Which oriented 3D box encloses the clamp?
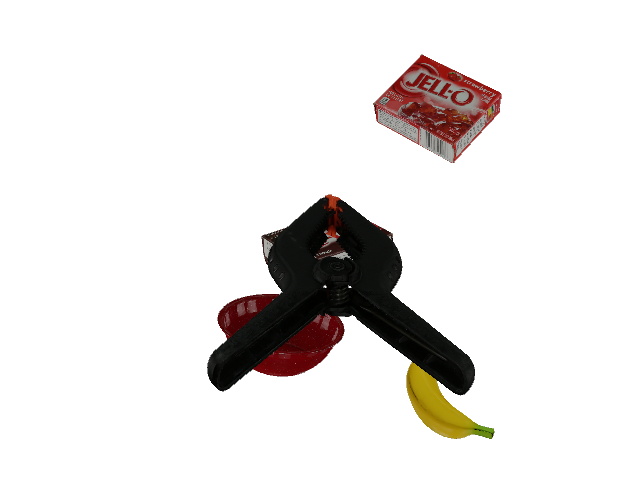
[{"bbox_3d":[0.021,0.036,0.728,0.164,0.036,0.210,6,33,3],"label":"clamp"}]

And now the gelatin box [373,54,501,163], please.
[{"bbox_3d":[0.104,-0.119,0.949,0.089,0.073,0.030,32,-26,26],"label":"gelatin box"}]

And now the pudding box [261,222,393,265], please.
[{"bbox_3d":[0.008,0.008,1.132,0.113,0.039,0.090,-21,28,-26],"label":"pudding box"}]

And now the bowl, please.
[{"bbox_3d":[-0.052,0.127,1.360,0.162,0.055,0.162,5,23,-2],"label":"bowl"}]

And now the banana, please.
[{"bbox_3d":[0.137,0.184,1.269,0.069,0.037,0.198,10,21,-19],"label":"banana"}]
